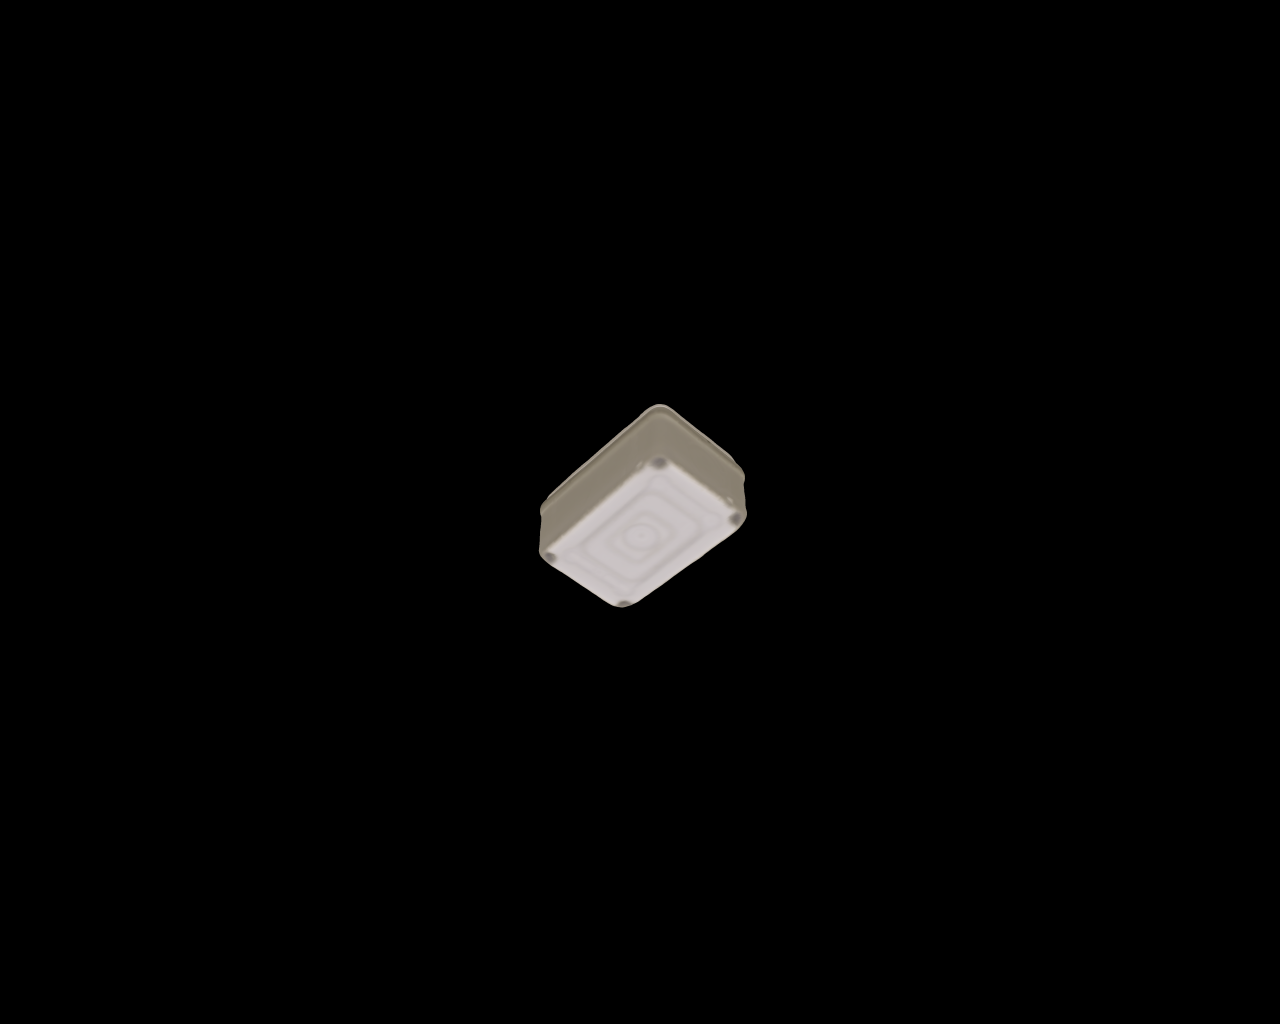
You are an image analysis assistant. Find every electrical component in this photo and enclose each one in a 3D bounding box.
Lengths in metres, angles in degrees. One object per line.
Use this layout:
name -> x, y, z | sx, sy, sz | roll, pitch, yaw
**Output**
electrical component -> 0.001, -0.003, 0.650 | 0.078, 0.057, 0.113 | 36, -58, -27
